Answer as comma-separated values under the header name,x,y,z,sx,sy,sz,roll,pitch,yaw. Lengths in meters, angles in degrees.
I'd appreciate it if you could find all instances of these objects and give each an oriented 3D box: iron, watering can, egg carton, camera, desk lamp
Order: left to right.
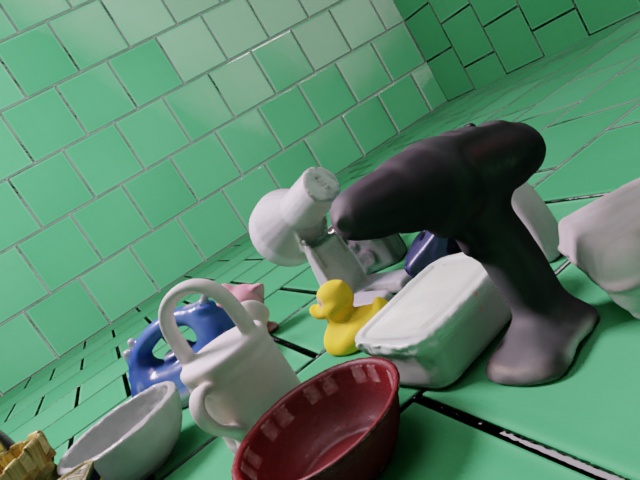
name,x,y,z,sx,sy,sz,roll,pitch,yaw
iron,-0.229,0.180,0.903,0.258,0.141,0.119,-29,10,16
watering can,-0.093,0.125,0.599,0.101,0.194,0.173,-32,10,1
desk lamp,0.008,0.003,0.842,0.118,0.213,0.202,-38,12,-33
camera,0.075,-0.004,1.009,0.143,0.101,0.137,-26,11,31
egg carton,0.266,0.002,0.475,0.107,0.069,0.150,-30,10,11

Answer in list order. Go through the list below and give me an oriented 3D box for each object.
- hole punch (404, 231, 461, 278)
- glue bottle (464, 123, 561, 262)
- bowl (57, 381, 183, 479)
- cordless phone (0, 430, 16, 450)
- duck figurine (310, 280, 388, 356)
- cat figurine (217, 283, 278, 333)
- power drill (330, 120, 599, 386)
name,x,y,z,sx,sy,sz,roll,pitch,yaw
hole punch,0.153,0.004,0.749,0.101,0.091,0.109,-28,10,21
glue bottle,0.203,-0.053,0.636,0.037,0.173,0.078,-36,11,-22
bowl,-0.236,0.259,0.723,0.167,0.075,0.167,-31,10,6
cordless phone,-0.443,0.306,0.802,0.147,0.185,0.094,-23,13,42
duck figurine,0.034,0.088,0.714,0.104,0.086,0.078,-26,11,28
cat figurine,-0.133,0.120,0.980,0.127,0.118,0.067,-20,15,49
power drill,0.131,0.006,0.458,0.230,0.208,0.075,-39,12,-37
